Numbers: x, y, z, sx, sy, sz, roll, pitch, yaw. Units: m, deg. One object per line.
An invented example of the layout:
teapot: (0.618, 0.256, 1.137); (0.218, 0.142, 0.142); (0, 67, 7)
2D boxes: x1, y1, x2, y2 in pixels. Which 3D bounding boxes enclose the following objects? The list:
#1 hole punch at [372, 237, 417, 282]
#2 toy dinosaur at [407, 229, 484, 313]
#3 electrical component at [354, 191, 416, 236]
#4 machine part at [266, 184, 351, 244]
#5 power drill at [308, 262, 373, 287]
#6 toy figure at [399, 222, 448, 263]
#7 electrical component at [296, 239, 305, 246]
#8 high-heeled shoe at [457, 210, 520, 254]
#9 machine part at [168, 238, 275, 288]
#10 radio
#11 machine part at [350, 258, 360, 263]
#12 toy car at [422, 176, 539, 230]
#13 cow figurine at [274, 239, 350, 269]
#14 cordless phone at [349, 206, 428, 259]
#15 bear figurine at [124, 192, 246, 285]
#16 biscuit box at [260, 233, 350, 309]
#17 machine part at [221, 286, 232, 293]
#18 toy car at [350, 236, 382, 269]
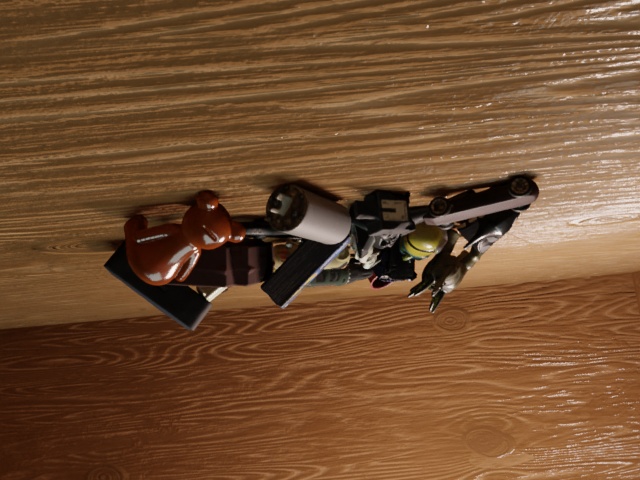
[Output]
hole punch: (0.181, 0.051, 1.382); (0.092, 0.115, 0.142); (-4, 173, 42)
toy dinosaur: (0.304, 0.081, 1.314); (0.105, 0.198, 0.471); (34, 179, 14)
electrical component: (0.104, -0.045, 0.929); (0.119, 0.075, 0.048); (-4, 169, -27)
machine part: (-0.015, -0.039, 0.895); (0.079, 0.079, 0.243); (-10, 168, 25)
power drill: (0.001, 0.092, 1.475); (0.232, 0.086, 0.207); (-3, -173, -34)
toy figure: (0.228, 0.005, 1.236); (0.089, 0.082, 0.180); (-5, 172, -14)
electrical component: (-0.003, -0.004, 1.187); (0.102, 0.045, 0.078); (-11, -164, 39)
high-heeled shoe: (0.385, -0.038, 1.196); (0.145, 0.086, 0.248); (-44, 172, 22)
machine part: (-0.206, 0.040, 1.083); (0.202, 0.087, 0.201); (0, -177, 17)
radio: (-0.349, 0.105, 1.169); (0.229, 0.073, 0.131); (38, 163, -5)
machine part: (0.108, 0.063, 1.598); (0.139, 0.039, 0.084); (3, 172, -44)
toy car: (0.283, -0.067, 0.956); (0.202, 0.053, 0.089); (-13, 163, 18)
cow figurine: (-0.024, 0.038, 1.279); (0.195, 0.085, 0.127); (-2, 175, -6)
cordless phone: (0.149, -0.036, 1.039); (0.184, 0.088, 0.146); (-17, 168, 0)
bear figurine: (-0.228, -0.014, 0.901); (0.196, 0.132, 0.120); (-37, 123, 11)
biscuit box: (-0.027, 0.047, 1.088); (0.202, 0.063, 0.059); (-45, 170, -6)
machine part: (-0.219, 0.075, 1.321); (0.179, 0.056, 0.179); (-24, 167, -6)
toy car: (0.101, 0.022, 1.249); (0.056, 0.073, 0.201); (-34, 167, 1)
